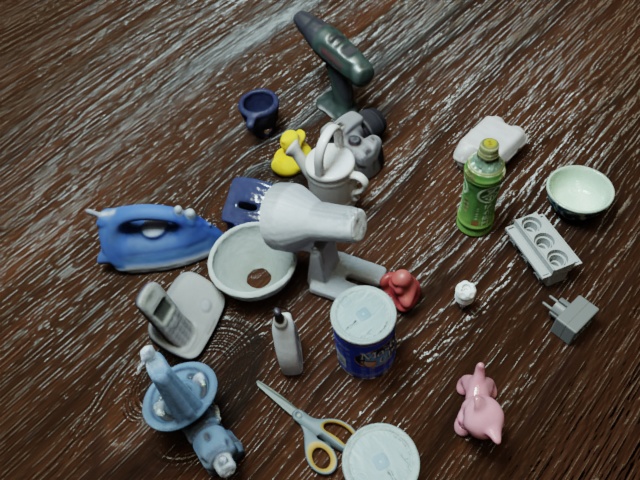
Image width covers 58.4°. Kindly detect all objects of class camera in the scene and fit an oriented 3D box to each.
[{"bbox_3d":[0.090,-0.225,1.230,0.137,0.101,0.142,-40,60,-20],"label":"camera"}]

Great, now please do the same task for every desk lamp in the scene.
[{"bbox_3d":[0.009,0.004,1.005,0.202,0.214,0.118,17,58,18],"label":"desk lamp"}]

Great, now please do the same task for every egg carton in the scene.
[{"bbox_3d":[0.355,-0.194,1.197,0.107,0.069,0.150,35,65,27],"label":"egg carton"}]

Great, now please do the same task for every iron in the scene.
[{"bbox_3d":[-0.311,-0.024,1.106,0.258,0.142,0.118,-6,54,2],"label":"iron"}]

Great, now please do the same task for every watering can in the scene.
[{"bbox_3d":[0.013,-0.144,1.123,0.172,0.194,0.101,4,55,10],"label":"watering can"}]

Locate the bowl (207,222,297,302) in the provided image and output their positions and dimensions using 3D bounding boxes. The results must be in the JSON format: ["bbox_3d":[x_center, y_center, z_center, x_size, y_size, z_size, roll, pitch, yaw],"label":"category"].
[{"bbox_3d":[-0.121,0.052,1.071,0.167,0.075,0.167,-3,54,4],"label":"bowl"}]

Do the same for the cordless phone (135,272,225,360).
[{"bbox_3d":[-0.242,0.106,0.977,0.094,0.185,0.148,12,57,15],"label":"cordless phone"}]

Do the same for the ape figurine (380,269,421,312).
[{"bbox_3d":[0.142,0.082,1.009,0.076,0.092,0.077,-14,54,-3],"label":"ape figurine"}]

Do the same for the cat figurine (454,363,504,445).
[{"bbox_3d":[0.241,0.249,0.863,0.067,0.118,0.128,4,55,10],"label":"cat figurine"}]

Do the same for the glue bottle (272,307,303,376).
[{"bbox_3d":[-0.057,0.154,0.930,0.037,0.173,0.078,-7,54,2],"label":"glue bottle"}]

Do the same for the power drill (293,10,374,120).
[{"bbox_3d":[0.028,-0.380,1.282,0.076,0.209,0.229,-38,59,-19],"label":"power drill"}]

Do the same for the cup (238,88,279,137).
[{"bbox_3d":[-0.135,-0.269,1.290,0.091,0.095,0.118,7,56,12],"label":"cup"}]

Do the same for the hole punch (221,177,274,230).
[{"bbox_3d":[-0.135,-0.061,1.144,0.108,0.091,0.101,13,57,15],"label":"hole punch"}]

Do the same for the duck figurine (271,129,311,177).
[{"bbox_3d":[-0.065,-0.195,1.235,0.077,0.086,0.105,32,64,26],"label":"duck figurine"}]

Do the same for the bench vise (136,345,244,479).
[{"bbox_3d":[-0.186,0.244,0.851,0.206,0.220,0.122,27,62,23],"label":"bench vise"}]
